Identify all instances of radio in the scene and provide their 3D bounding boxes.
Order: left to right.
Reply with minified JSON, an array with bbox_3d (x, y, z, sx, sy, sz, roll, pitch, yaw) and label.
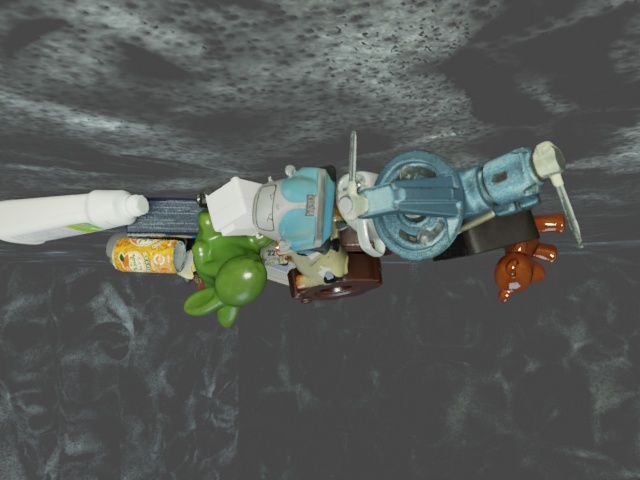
[{"bbox_3d":[0.296,-0.010,1.018,0.131,0.073,0.229,-14,175,-8],"label":"radio"}]

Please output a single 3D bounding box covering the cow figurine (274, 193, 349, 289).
[{"bbox_3d":[-0.002,-0.003,0.841,0.127,0.085,0.194,-7,139,14],"label":"cow figurine"}]

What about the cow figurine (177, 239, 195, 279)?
[{"bbox_3d":[-0.181,0.037,1.013,0.167,0.098,0.068,16,-171,-19],"label":"cow figurine"}]

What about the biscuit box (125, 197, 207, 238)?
[{"bbox_3d":[-0.209,-0.034,0.878,0.203,0.062,0.059,1,176,-16],"label":"biscuit box"}]

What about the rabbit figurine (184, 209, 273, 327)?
[{"bbox_3d":[-0.138,0.046,0.787,0.121,0.159,0.170,27,-173,-27],"label":"rabbit figurine"}]

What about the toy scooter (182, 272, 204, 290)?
[{"bbox_3d":[-0.246,0.068,1.156,0.135,0.075,0.184,3,-172,1],"label":"toy scooter"}]

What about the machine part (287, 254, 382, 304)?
[{"bbox_3d":[0.029,0.074,1.012,0.179,0.056,0.179,-8,163,-3],"label":"machine part"}]

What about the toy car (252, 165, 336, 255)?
[{"bbox_3d":[-0.033,-0.038,0.680,0.103,0.109,0.161,6,178,-3],"label":"toy car"}]

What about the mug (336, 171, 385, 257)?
[{"bbox_3d":[0.062,-0.037,0.706,0.081,0.109,0.107,-1,162,32],"label":"mug"}]

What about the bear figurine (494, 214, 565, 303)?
[{"bbox_3d":[0.416,0.035,1.068,0.132,0.120,0.196,7,-144,13],"label":"bear figurine"}]

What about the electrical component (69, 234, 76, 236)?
[{"bbox_3d":[-0.451,-0.035,0.948,0.102,0.045,0.078,2,-158,3],"label":"electrical component"}]

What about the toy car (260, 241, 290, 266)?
[{"bbox_3d":[-0.104,0.000,0.989,0.073,0.056,0.202,0,-162,-14],"label":"toy car"}]

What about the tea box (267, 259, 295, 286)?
[{"bbox_3d":[-0.084,0.033,1.117,0.169,0.068,0.098,20,-147,-13],"label":"tea box"}]

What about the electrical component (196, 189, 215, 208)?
[{"bbox_3d":[-0.155,-0.061,0.813,0.063,0.021,0.094,1,175,-18],"label":"electrical component"}]

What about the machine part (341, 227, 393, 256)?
[{"bbox_3d":[0.046,-0.012,1.017,0.202,0.087,0.201,0,175,9],"label":"machine part"}]

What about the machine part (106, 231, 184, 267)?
[{"bbox_3d":[-0.325,0.016,0.993,0.079,0.079,0.243,5,174,-44],"label":"machine part"}]

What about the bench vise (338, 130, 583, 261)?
[{"bbox_3d":[0.124,-0.043,0.558,0.240,0.128,0.224,-4,179,-44],"label":"bench vise"}]
